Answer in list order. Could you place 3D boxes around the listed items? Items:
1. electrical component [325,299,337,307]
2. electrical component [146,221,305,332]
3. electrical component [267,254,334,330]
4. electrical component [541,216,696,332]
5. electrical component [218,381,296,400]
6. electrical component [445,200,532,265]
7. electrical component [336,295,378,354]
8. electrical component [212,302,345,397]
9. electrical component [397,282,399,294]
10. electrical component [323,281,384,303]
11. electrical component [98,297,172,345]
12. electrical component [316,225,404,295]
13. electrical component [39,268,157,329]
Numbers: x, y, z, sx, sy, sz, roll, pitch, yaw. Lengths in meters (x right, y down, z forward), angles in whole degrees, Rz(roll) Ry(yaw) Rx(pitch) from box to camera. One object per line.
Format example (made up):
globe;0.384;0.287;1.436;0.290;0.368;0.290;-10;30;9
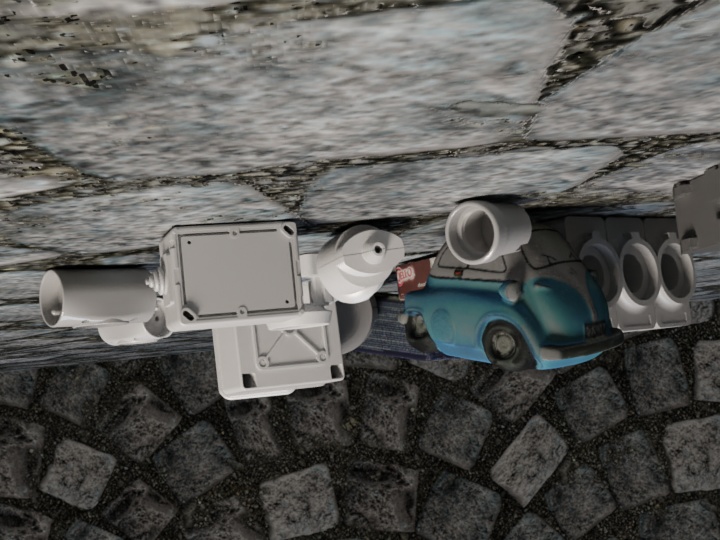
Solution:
electrical component;-0.043;0.022;0.961;0.061;0.035;0.035;-34;-170;-31
electrical component;-0.091;0.005;0.690;0.096;0.061;0.061;-4;174;-20
electrical component;-0.054;0.020;0.907;0.058;0.057;0.078;-2;173;-37
electrical component;0.200;0.006;0.864;0.150;0.089;0.062;-1;173;-40
electrical component;-0.106;0.071;1.089;0.078;0.113;0.057;-6;177;-1
electrical component;0.083;-0.025;0.688;0.040;0.040;0.046;-11;179;40
electrical component;-0.023;0.043;1.067;0.080;0.080;0.051;-7;180;12
electrical component;-0.077;0.056;0.989;0.109;0.108;0.056;-3;171;-31
electrical component;0.088;0.024;1.153;0.083;0.047;0.076;-5;174;-7
electrical component;0.000;0.000;0.834;0.048;0.048;0.062;-8;-179;16
electrical component;-0.225;0.055;1.149;0.077;0.044;0.079;-11;173;41
electrical component;0.001;-0.008;0.742;0.043;0.043;0.081;-4;174;-17
electrical component;-0.211;0.023;0.834;0.077;0.044;0.079;-1;173;-40
